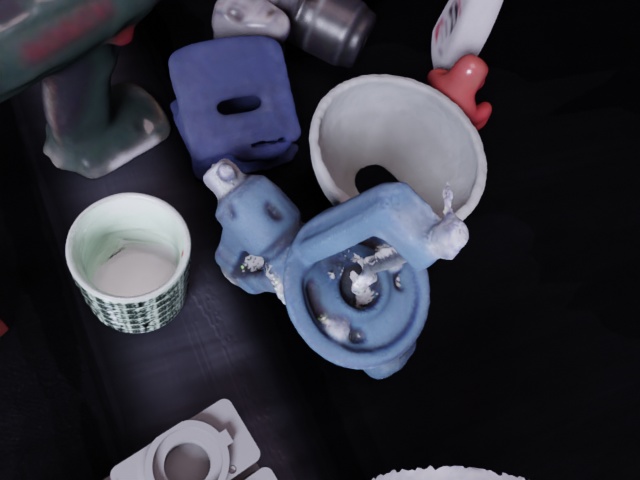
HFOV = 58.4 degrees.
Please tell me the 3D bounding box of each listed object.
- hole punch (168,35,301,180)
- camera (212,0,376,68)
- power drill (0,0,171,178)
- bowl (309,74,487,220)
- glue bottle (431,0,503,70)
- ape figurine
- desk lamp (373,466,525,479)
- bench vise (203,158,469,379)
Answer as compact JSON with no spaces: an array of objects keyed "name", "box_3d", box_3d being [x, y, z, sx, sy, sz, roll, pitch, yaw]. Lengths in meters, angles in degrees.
[{"name":"hole punch","box_3d":[-0.073,-0.118,0.515,0.109,0.091,0.101,-17,71,-20]},{"name":"camera","box_3d":[-0.019,-0.225,0.572,0.137,0.100,0.143,27,63,-1]},{"name":"power drill","box_3d":[-0.167,-0.145,0.438,0.230,0.208,0.075,-39,80,-26]},{"name":"bowl","box_3d":[0.065,-0.067,0.537,0.167,0.074,0.167,6,65,-12]},{"name":"glue bottle","box_3d":[0.163,-0.247,0.587,0.037,0.173,0.078,4,65,-12]},{"name":"ape figurine","box_3d":[0.141,-0.150,0.583,0.076,0.092,0.077,-30,76,-24]},{"name":"desk lamp","box_3d":[0.053,0.240,0.317,0.118,0.213,0.203,18,63,-5]},{"name":"bench vise","box_3d":[0.000,0.011,0.403,0.207,0.219,0.121,23,63,-3]}]
